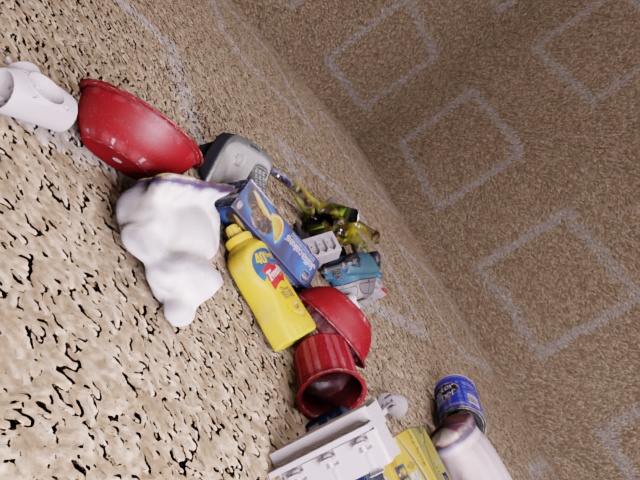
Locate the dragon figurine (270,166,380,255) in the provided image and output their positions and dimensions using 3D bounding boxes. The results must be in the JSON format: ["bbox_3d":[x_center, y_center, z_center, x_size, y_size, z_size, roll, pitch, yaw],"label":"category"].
[{"bbox_3d":[0.004,-0.064,1.276,0.406,0.122,0.245,44,-1,-20],"label":"dragon figurine"}]

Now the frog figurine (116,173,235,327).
[{"bbox_3d":[-0.161,0.012,0.569,0.137,0.123,0.160,25,68,-80],"label":"frog figurine"}]

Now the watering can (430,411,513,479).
[{"bbox_3d":[0.293,0.452,0.965,0.226,0.103,0.346,58,14,14],"label":"watering can"}]
